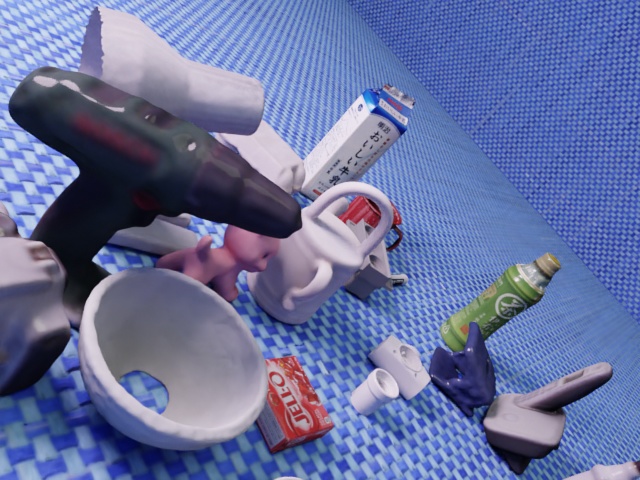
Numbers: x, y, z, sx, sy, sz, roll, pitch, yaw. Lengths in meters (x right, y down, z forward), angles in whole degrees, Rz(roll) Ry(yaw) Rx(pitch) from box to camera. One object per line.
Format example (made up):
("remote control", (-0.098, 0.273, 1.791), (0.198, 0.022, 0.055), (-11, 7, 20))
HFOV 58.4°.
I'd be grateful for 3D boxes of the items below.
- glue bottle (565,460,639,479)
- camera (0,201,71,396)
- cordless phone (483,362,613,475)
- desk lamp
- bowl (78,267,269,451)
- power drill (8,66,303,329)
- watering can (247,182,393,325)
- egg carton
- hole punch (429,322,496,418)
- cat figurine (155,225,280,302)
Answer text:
("glue bottle", (0.368, 0.329, 0.757), (0.078, 0.173, 0.037), (33, 27, -21))
("camera", (-0.254, 0.034, 0.377), (0.143, 0.100, 0.137), (50, 26, 14))
("cordless phone", (0.334, 0.240, 0.828), (0.094, 0.184, 0.148), (49, 26, 11))
("desk lamp", (-0.167, -0.100, 0.576), (0.204, 0.213, 0.117), (18, 35, -42))
("bowl", (-0.130, 0.108, 0.476), (0.168, 0.074, 0.167), (34, 27, -20))
("power drill", (-0.158, -0.021, 0.474), (0.230, 0.208, 0.075), (37, 26, -14))
("watering can", (0.005, 0.001, 0.696), (0.101, 0.193, 0.172), (23, 32, -36))
("egg carton", (-0.091, -0.126, 0.893), (0.150, 0.069, 0.107), (46, 25, 4))
("hole punch", (0.230, 0.191, 0.859), (0.101, 0.091, 0.109), (44, 25, 0))
("cat figurine", (-0.096, 0.010, 0.625), (0.067, 0.117, 0.128), (53, 27, 19))
